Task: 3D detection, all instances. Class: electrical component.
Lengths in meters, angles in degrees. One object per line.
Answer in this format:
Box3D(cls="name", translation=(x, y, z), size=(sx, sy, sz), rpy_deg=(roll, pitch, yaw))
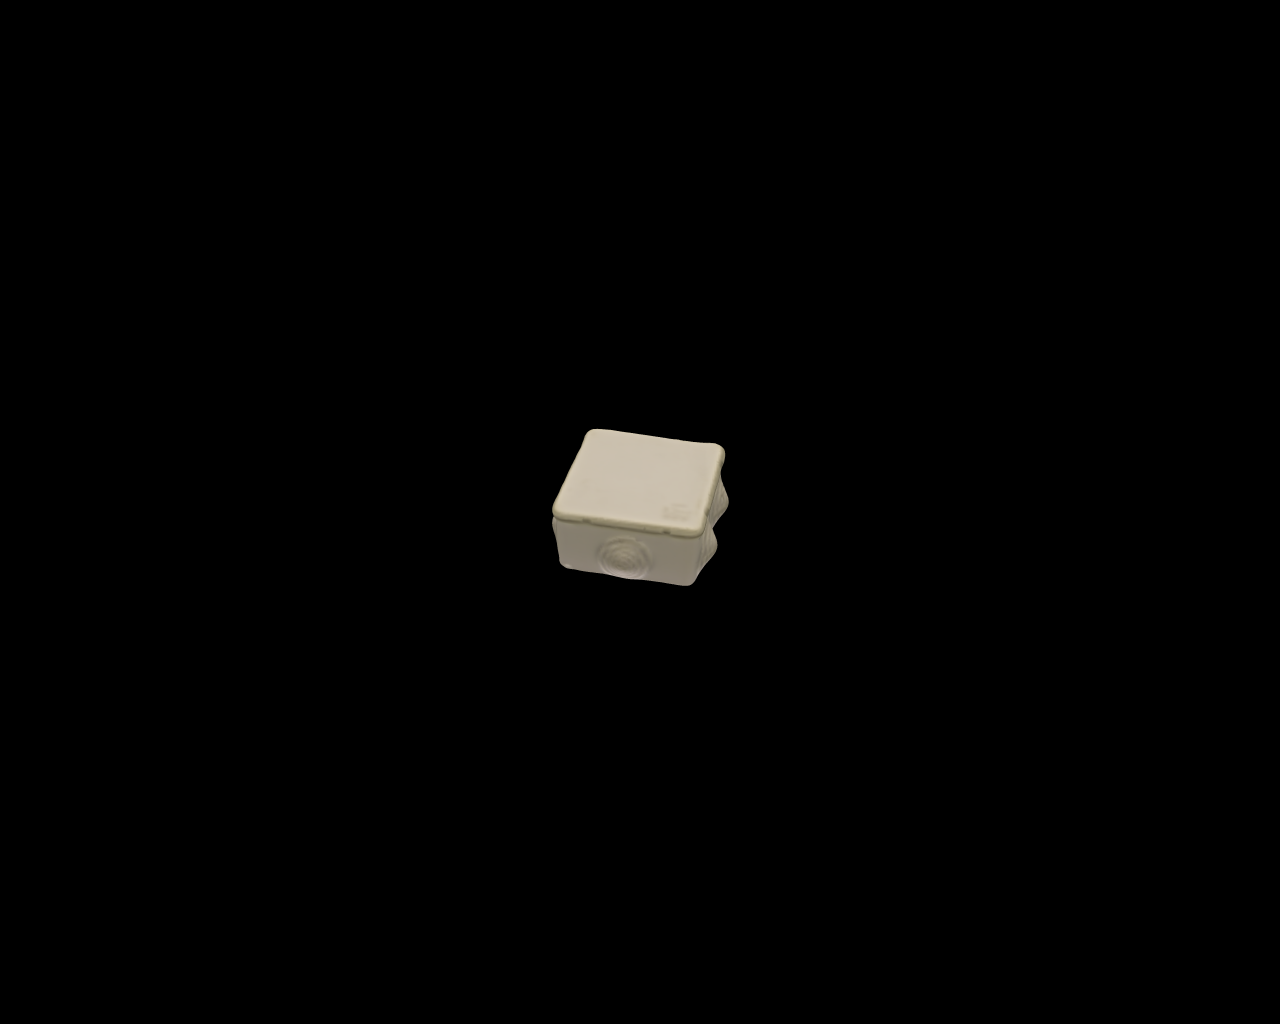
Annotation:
Box3D(cls="electrical component", translation=(0.001, -0.003, 0.650), size=(0.100, 0.048, 0.100), rpy_deg=(8, 40, 10))
